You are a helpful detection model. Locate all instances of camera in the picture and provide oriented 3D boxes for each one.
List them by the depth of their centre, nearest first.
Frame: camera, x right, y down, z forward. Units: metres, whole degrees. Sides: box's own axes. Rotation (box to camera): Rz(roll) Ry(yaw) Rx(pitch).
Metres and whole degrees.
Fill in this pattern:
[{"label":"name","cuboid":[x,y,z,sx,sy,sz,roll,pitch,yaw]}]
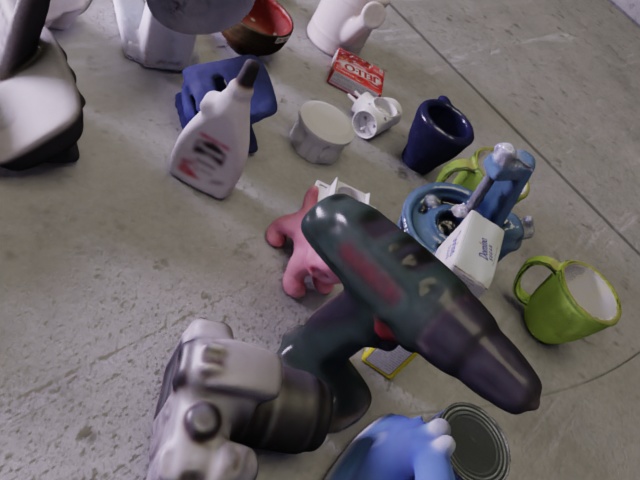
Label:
[{"label":"camera","cuboid":[-0.057,0.141,0.457,0.137,0.100,0.143,17,47,-19]}]

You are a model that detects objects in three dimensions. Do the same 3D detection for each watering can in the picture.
[{"label":"watering can","cuboid":[0.066,-0.392,0.917,0.101,0.194,0.172,-9,60,-37]}]

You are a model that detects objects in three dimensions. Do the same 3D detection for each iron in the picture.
[{"label":"iron","cuboid":[0.060,0.220,0.435,0.119,0.141,0.258,30,44,-7]}]

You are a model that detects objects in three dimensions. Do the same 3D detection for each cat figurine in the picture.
[{"label":"cat figurine","cuboid":[0.006,0.002,0.602,0.067,0.117,0.127,-3,56,-34]}]

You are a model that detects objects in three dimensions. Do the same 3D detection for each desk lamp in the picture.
[{"label":"desk lamp","cuboid":[-0.170,-0.307,0.682,0.118,0.213,0.203,-2,55,-33]}]

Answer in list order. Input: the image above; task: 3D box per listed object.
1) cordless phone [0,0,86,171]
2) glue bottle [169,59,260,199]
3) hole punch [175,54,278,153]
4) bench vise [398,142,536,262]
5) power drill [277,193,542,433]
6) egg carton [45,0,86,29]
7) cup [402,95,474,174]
[{"label":"cordless phone","cuboid":[-0.267,-0.168,0.524,0.094,0.185,0.147,-14,63,-39]},{"label":"glue bottle","cuboid":[-0.100,-0.119,0.596,0.078,0.173,0.037,25,45,-12]},{"label":"hole punch","cuboid":[-0.114,-0.167,0.688,0.101,0.091,0.108,-1,55,-33]},{"label":"bench vise","cuboid":[0.187,-0.038,0.676,0.208,0.219,0.121,-20,66,-41]},{"label":"power drill","cuboid":[0.049,0.082,0.496,0.076,0.208,0.229,-23,68,-42]},{"label":"egg carton","cuboid":[-0.348,-0.275,0.646,0.107,0.069,0.150,35,43,-2]},{"label":"cup","cuboid":[0.165,-0.154,0.851,0.092,0.095,0.118,22,45,-15]}]
